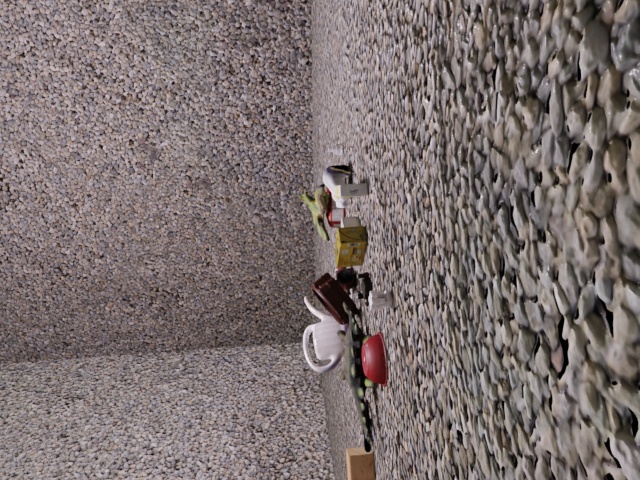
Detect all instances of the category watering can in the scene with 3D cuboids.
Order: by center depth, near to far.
[{"bbox_3d":[0.035,0.365,2.101,0.102,0.224,0.356,64,-165,-53],"label":"watering can"}]

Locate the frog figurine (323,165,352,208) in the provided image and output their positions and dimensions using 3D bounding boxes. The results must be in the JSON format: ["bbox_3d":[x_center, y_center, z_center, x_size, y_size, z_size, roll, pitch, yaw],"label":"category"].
[{"bbox_3d":[0.065,-0.208,2.017,0.139,0.123,0.157,43,127,55],"label":"frog figurine"}]

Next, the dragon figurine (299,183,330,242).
[{"bbox_3d":[0.007,-0.111,2.209,0.411,0.122,0.242,-147,37,-82],"label":"dragon figurine"}]
